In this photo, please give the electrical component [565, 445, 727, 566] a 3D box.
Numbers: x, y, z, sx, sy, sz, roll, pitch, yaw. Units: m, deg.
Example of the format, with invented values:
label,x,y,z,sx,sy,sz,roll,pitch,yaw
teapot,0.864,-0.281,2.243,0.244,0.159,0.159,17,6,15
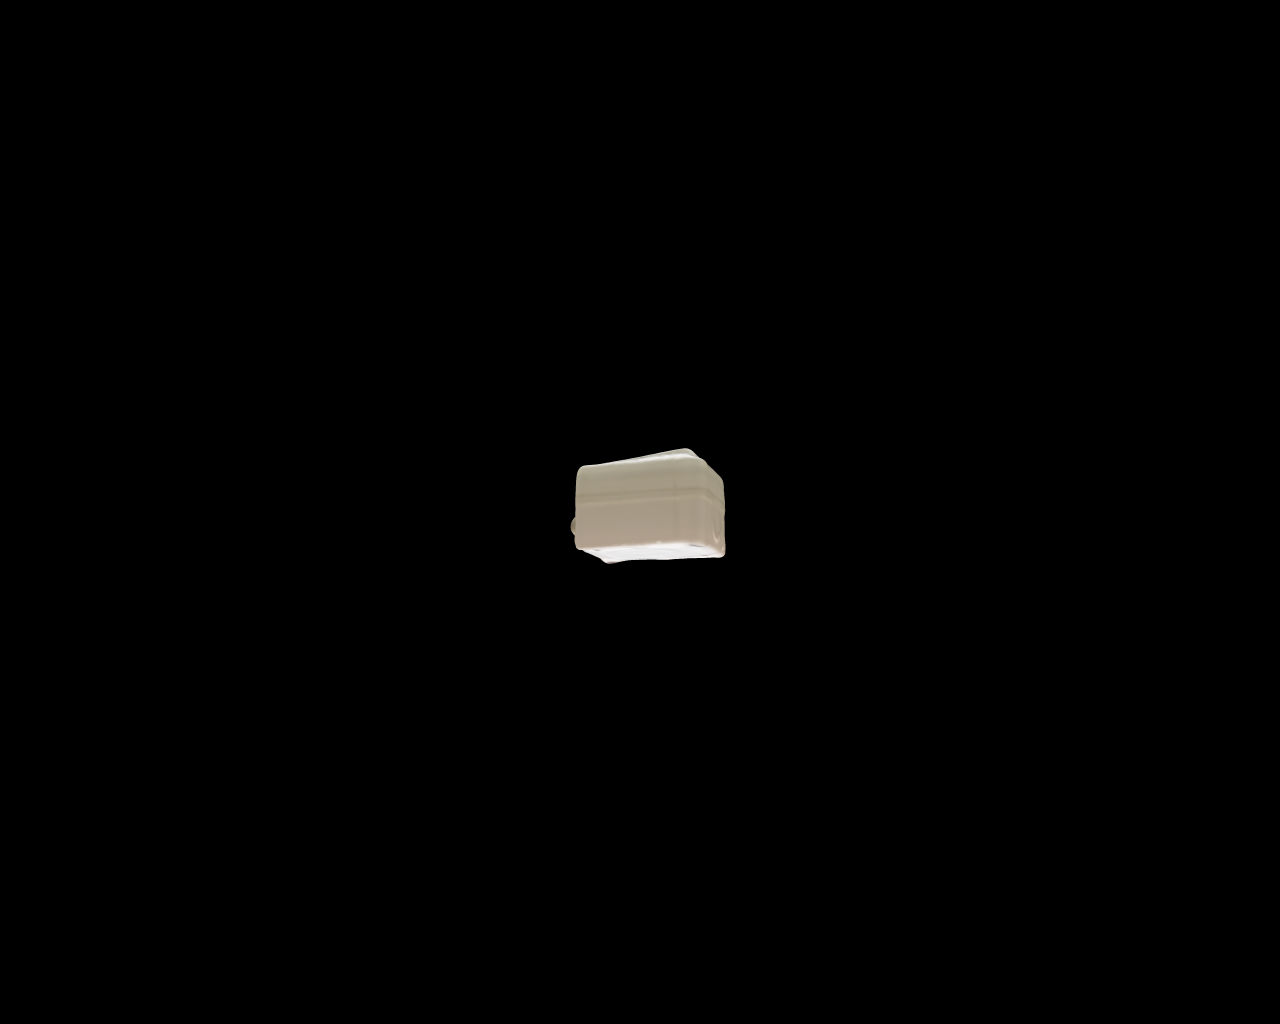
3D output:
label,x,y,z,sx,sy,sz,roll,pitch,yaw
electrical component,0.001,-0.003,0.650,0.096,0.061,0.061,-3,-11,16
